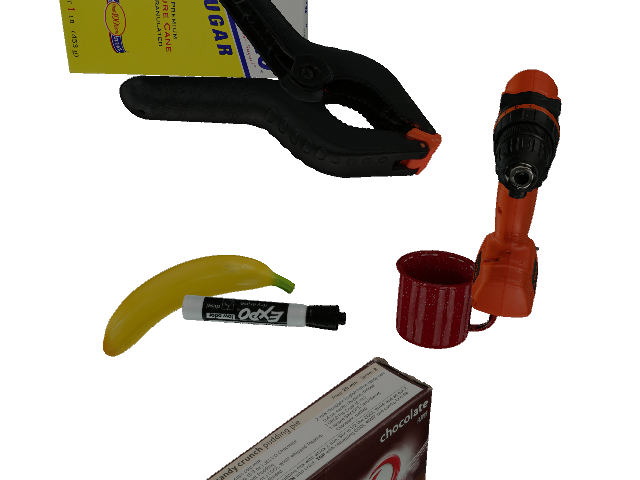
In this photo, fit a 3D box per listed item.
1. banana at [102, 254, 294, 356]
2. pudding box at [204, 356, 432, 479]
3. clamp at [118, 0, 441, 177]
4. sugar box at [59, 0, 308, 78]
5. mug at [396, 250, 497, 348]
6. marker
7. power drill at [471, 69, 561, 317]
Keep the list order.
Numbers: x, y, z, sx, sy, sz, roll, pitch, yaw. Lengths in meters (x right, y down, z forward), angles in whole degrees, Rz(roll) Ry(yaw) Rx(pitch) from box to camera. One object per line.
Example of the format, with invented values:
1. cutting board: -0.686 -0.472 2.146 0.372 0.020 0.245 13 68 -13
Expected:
1. banana: -0.126 0.055 0.981 0.198 0.069 0.037 -19 25 14
2. pudding box: 0.001 0.118 0.480 0.039 0.090 0.113 28 44 33
3. clamp: -0.021 -0.078 0.585 0.171 0.120 0.039 33 -27 7
4. sugar box: -0.097 -0.168 0.775 0.176 0.093 0.048 3 35 5
5. mug: 0.138 0.068 1.174 0.117 0.081 0.093 9 24 12
6. marker: -0.041 0.053 0.788 0.121 0.020 0.020 4 0 9
7. power drill: 0.165 -0.032 0.896 0.057 0.188 0.184 10 31 10
